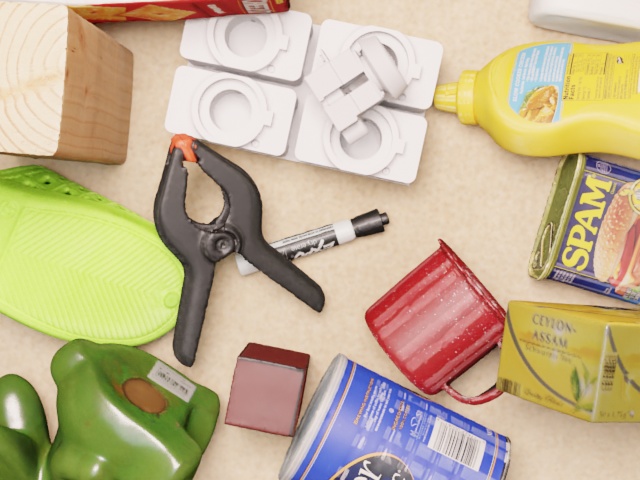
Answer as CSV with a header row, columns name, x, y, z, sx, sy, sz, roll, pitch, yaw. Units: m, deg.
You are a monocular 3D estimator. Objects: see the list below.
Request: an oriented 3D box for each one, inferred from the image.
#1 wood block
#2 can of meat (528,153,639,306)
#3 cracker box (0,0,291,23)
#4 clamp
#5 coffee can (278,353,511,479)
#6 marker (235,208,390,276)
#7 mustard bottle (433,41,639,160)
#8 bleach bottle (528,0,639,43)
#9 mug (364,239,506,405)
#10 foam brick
name,x,y,z,sx,sy,sz,roll,pitch,yaw
wood block,-0.192,-0.100,0.723,0.091,0.206,0.090,5,93,0
can of meat,0.212,-0.008,0.794,0.084,0.057,0.102,16,93,-2
cracker box,-0.130,-0.235,0.726,0.213,0.072,0.164,-3,92,1
clamp,-0.063,0.002,0.781,0.120,0.039,0.171,-16,111,-18
coffee can,0.054,0.159,0.782,0.140,0.103,0.103,26,93,0
marker,-0.005,0.001,0.817,0.121,0.020,0.020,-18,92,2
mustard bottle,0.177,-0.102,0.770,0.192,0.058,0.096,4,56,20
bleach bottle,0.221,-0.277,0.779,0.102,0.068,0.251,10,91,0
mug,0.094,0.068,0.780,0.081,0.093,0.117,-41,70,8
foam brick,-0.038,0.110,0.795,0.051,0.078,0.053,11,91,2
